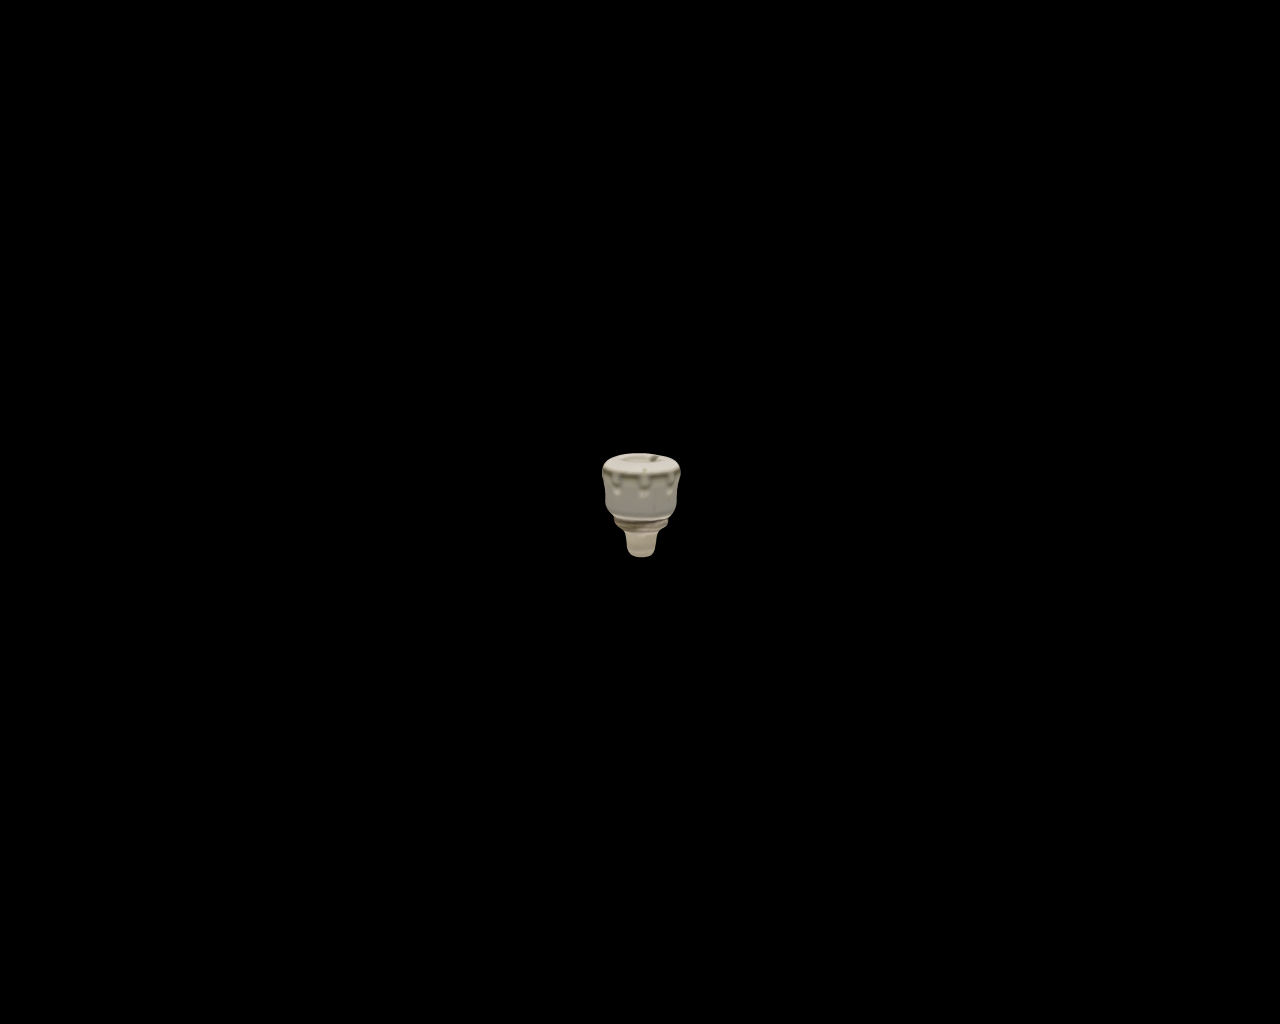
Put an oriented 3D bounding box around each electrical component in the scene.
[{"bbox_3d":[0.001,-0.003,0.650,0.048,0.062,0.048,0,14,0],"label":"electrical component"}]
